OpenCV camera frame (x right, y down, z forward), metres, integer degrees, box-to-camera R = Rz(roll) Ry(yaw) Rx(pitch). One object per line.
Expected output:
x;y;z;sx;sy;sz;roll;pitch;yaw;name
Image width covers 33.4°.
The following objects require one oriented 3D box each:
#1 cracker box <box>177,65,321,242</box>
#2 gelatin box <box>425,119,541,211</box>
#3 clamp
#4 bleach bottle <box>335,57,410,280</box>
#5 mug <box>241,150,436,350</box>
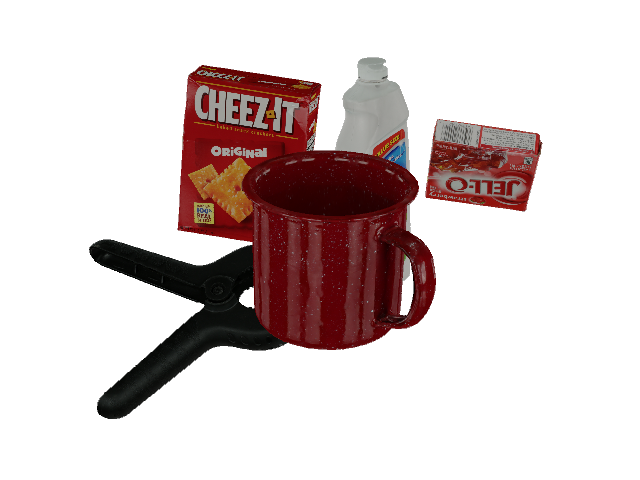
-0.095;-0.106;1.389;0.164;0.214;0.072;10;23;7;cracker box
0.137;-0.062;0.905;0.089;0.030;0.073;9;-37;6;gelatin box
-0.085;0.043;0.841;0.210;0.164;0.036;-16;-37;-7;clamp
0.050;-0.068;1.145;0.102;0.251;0.068;-20;30;-36;bleach bottle
0.013;0.009;0.569;0.117;0.081;0.093;22;33;37;mug
